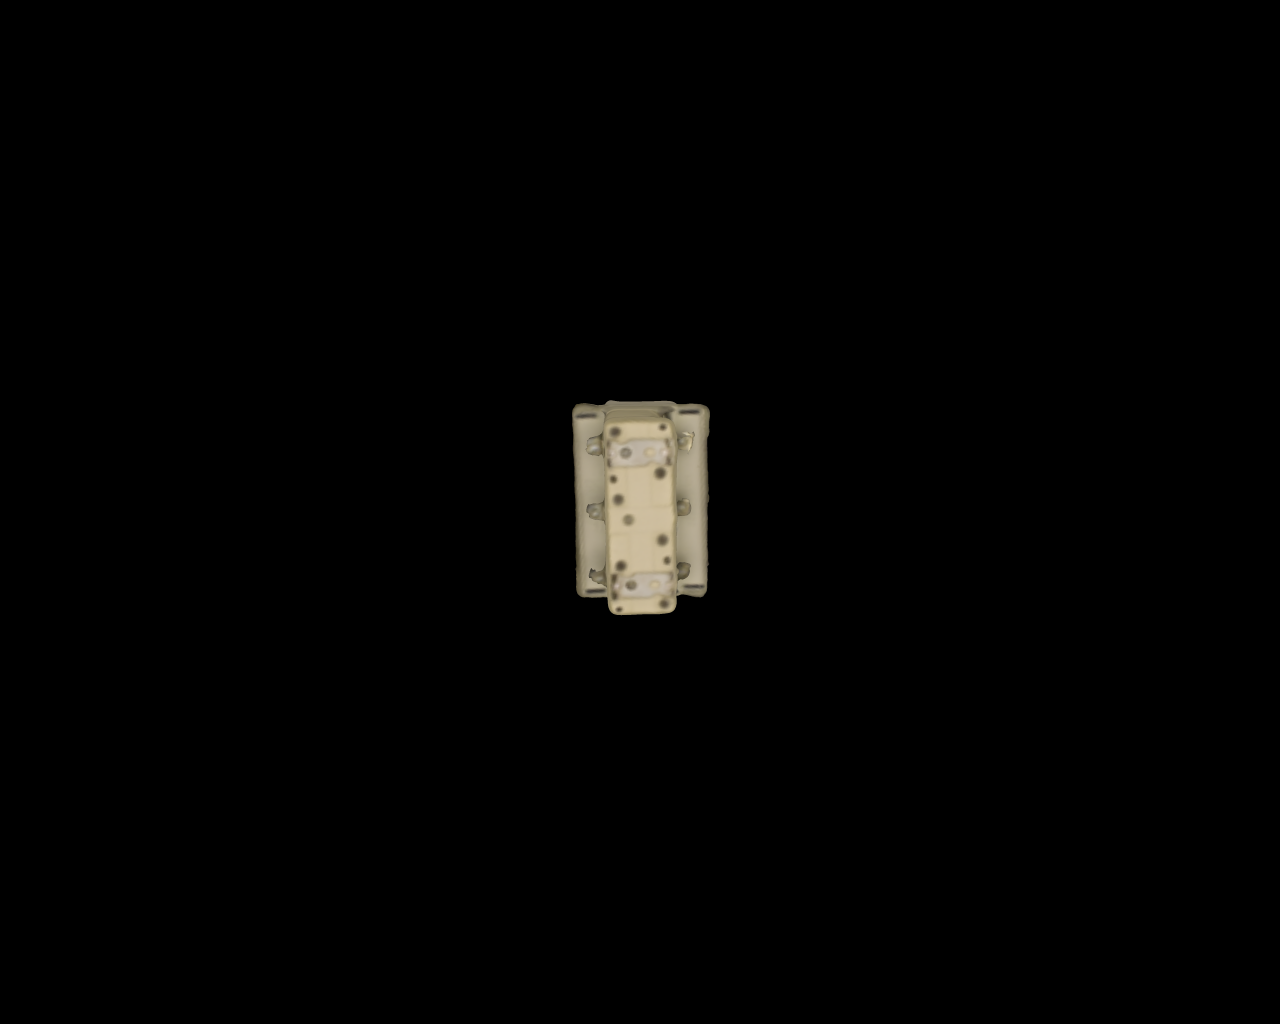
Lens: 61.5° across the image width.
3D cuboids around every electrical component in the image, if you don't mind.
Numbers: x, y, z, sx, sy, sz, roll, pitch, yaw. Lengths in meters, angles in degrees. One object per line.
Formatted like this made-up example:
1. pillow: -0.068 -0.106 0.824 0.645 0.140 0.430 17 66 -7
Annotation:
1. electrical component: 0.001 -0.003 0.650 0.079 0.121 0.063 0 16 0
